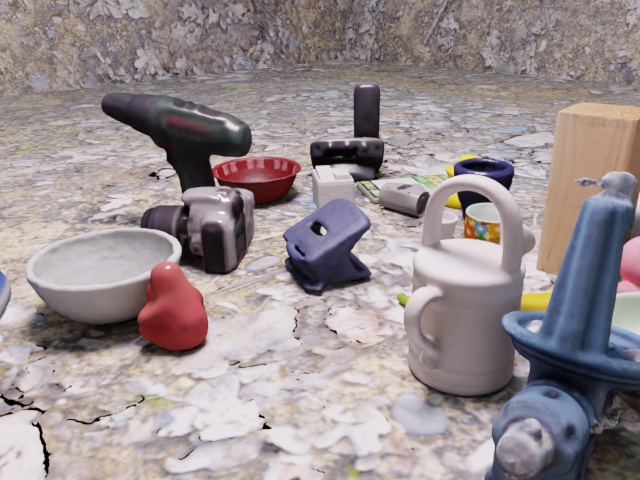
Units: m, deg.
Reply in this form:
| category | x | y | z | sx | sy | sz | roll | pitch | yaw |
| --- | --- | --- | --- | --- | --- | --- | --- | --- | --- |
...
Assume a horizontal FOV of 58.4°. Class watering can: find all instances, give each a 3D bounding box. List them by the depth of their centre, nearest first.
| category | x | y | z | sx | sy | sz | roll | pitch | yaw |
| --- | --- | --- | --- | --- | --- | --- | --- | --- | --- |
| watering can | 0.138 | 0.031 | 0.529 | 0.100 | 0.194 | 0.173 | 9 | 25 | 23 |

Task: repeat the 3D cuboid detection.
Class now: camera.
| category | x | y | z | sx | sy | sz | roll | pitch | yaw |
| --- | --- | --- | --- | --- | --- | --- | --- | --- | --- |
| camera | -0.170 | -0.029 | 0.801 | 0.136 | 0.101 | 0.143 | 2 | 23 | 7 |

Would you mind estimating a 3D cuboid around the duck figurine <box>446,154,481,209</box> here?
| category | x | y | z | sx | sy | sz | roll | pitch | yaw |
| --- | --- | --- | --- | --- | --- | --- | --- | --- | --- |
| duck figurine | 0.259 | -0.102 | 0.975 | 0.104 | 0.086 | 0.077 | 2 | 23 | 8 |

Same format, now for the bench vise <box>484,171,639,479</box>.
| category | x | y | z | sx | sy | sz | roll | pitch | yaw |
| --- | --- | --- | --- | --- | --- | --- | --- | --- | --- |
| bench vise | 0.187 | 0.074 | 0.394 | 0.121 | 0.220 | 0.208 | 7 | 24 | 18 |

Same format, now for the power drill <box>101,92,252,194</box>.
| category | x | y | z | sx | sy | sz | roll | pitch | yaw |
| --- | --- | --- | --- | --- | --- | --- | --- | --- | --- |
| power drill | -0.214 | -0.116 | 0.870 | 0.229 | 0.208 | 0.076 | 4 | 24 | 11 |

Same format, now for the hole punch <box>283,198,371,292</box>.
| category | x | y | z | sx | sy | sz | roll | pitch | yaw |
| --- | --- | --- | --- | --- | --- | --- | --- | --- | --- |
| hole punch | 0.007 | 0.003 | 0.733 | 0.101 | 0.091 | 0.108 | -10 | 25 | -21 |

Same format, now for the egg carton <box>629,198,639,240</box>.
| category | x | y | z | sx | sy | sz | roll | pitch | yaw |
| --- | --- | --- | --- | --- | --- | --- | --- | --- | --- |
| egg carton | 0.438 | -0.020 | 0.796 | 0.107 | 0.069 | 0.150 | -11 | 25 | -22 |

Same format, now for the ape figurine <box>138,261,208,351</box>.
| category | x | y | z | sx | sy | sz | roll | pitch | yaw |
| --- | --- | --- | --- | --- | --- | --- | --- | --- | --- |
| ape figurine | -0.153 | 0.064 | 0.594 | 0.078 | 0.092 | 0.075 | -19 | 29 | -36 |

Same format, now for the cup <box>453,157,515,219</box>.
| category | x | y | z | sx | sy | sz | roll | pitch | yaw |
| --- | --- | --- | --- | --- | --- | --- | --- | --- | --- |
| cup | 0.256 | -0.078 | 0.906 | 0.091 | 0.095 | 0.118 | 6 | 24 | 16 |

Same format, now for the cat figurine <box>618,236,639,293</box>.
| category | x | y | z | sx | sy | sz | roll | pitch | yaw |
| --- | --- | --- | --- | --- | --- | --- | --- | --- | --- |
| cat figurine | 0.327 | 0.040 | 0.598 | 0.128 | 0.118 | 0.067 | -10 | 25 | -19 |

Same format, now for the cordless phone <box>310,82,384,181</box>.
| category | x | y | z | sx | sy | sz | roll | pitch | yaw |
| --- | --- | --- | --- | --- | --- | --- | --- | --- | --- |
| cordless phone | 0.053 | -0.212 | 1.115 | 0.147 | 0.185 | 0.094 | -2 | 23 | -3 |

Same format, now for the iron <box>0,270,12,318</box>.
| category | x | y | z | sx | sy | sz | roll | pitch | yaw |
| --- | --- | --- | --- | --- | --- | --- | --- | --- | --- |
| iron | -0.418 | 0.044 | 0.589 | 0.118 | 0.141 | 0.258 | 1 | 23 | 6 |

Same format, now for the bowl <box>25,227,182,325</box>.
| category | x | y | z | sx | sy | sz | roll | pitch | yaw |
| --- | --- | --- | --- | --- | --- | --- | --- | --- | --- |
| bowl | -0.239 | 0.049 | 0.656 | 0.167 | 0.075 | 0.167 | -1 | 23 | 1 |
